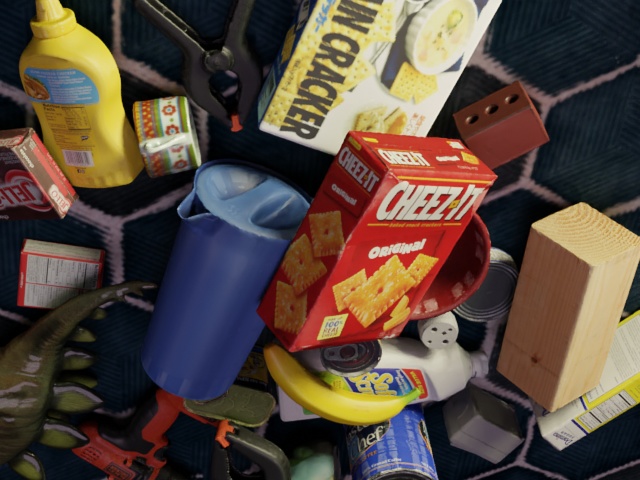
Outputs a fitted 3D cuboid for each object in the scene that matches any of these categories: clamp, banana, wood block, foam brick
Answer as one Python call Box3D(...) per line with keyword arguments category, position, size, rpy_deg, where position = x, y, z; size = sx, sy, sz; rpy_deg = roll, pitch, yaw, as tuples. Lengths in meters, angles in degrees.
Box3D(category="clamp", position=(-0.075, 0.297, 1.250), size=(0.165, 0.036, 0.210), rpy_deg=(-26, 117, 20))
Box3D(category="banana", position=(0.015, 0.170, 1.203), size=(0.197, 0.037, 0.070), rpy_deg=(19, 97, -22))
Box3D(category="wood block", position=(0.273, 0.075, 1.185), size=(0.090, 0.091, 0.206), rpy_deg=(-21, 134, -33))
Box3D(category="foam brick", position=(0.184, -0.114, 1.081), size=(0.078, 0.053, 0.051), rpy_deg=(-27, 124, 13))
Box3D(category="clamp", position=(-0.091, -0.185, 1.015), size=(0.120, 0.039, 0.171), rpy_deg=(-15, 130, 13))

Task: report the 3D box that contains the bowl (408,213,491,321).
Box3D(category="bowl", position=(0.100, 0.007, 1.155), size=(0.162, 0.055, 0.162), rpy_deg=(-2, 121, -3))

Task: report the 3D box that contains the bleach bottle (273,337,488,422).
Box3D(category="bleach bottle", position=(0.073, 0.152, 1.259), size=(0.250, 0.068, 0.102), rpy_deg=(-6, 123, -4))

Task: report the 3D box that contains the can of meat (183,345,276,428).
Box3D(category="can of meat", position=(-0.105, 0.160, 1.233), size=(0.102, 0.084, 0.057), rpy_deg=(17, 123, -17))

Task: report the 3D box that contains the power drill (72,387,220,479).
Box3D(category="power drill", position=(-0.182, 0.244, 1.302), size=(0.184, 0.057, 0.188), rpy_deg=(36, 115, -26))

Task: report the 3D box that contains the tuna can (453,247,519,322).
Box3D(category="tuna can", position=(0.185, 0.050, 1.212), size=(0.086, 0.034, 0.086), rpy_deg=(-3, 126, -4))

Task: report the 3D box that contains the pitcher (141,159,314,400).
Box3D(category="pitcher", position=(-0.094, 0.047, 1.113), size=(0.149, 0.145, 0.243), rpy_deg=(24, 121, -2))

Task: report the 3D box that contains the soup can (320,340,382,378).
Box3D(category="soup can", position=(0.029, 0.094, 1.186), size=(0.068, 0.102, 0.068), rpy_deg=(-3, 126, -4))

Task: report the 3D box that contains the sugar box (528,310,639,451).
Box3D(category="sugar box", position=(0.336, 0.168, 1.275), size=(0.176, 0.093, 0.048), rpy_deg=(-39, 121, 22))

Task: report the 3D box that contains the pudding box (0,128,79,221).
Box3D(category="pudding box", position=(-0.306, -0.063, 1.053), size=(0.114, 0.039, 0.090), rpy_deg=(0, 133, 35))

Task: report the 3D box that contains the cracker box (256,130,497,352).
Box3D(category="cracker box", position=(0.055, 0.004, 1.032), size=(0.163, 0.072, 0.214), rpy_deg=(-1, 129, -45))

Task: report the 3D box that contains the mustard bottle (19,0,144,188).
Box3D(category="mustard bottle", position=(-0.234, -0.143, 1.015), size=(0.096, 0.058, 0.191), rpy_deg=(6, 128, 22))

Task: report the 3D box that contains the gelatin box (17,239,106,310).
Box3D(category="gelatin box", position=(-0.282, 0.040, 1.164), size=(0.089, 0.030, 0.073), rpy_deg=(8, 123, -10))

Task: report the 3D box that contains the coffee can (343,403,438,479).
Box3D(category="coffee can", position=(0.085, 0.260, 1.288), size=(0.102, 0.140, 0.103), rpy_deg=(-3, 126, -4))
